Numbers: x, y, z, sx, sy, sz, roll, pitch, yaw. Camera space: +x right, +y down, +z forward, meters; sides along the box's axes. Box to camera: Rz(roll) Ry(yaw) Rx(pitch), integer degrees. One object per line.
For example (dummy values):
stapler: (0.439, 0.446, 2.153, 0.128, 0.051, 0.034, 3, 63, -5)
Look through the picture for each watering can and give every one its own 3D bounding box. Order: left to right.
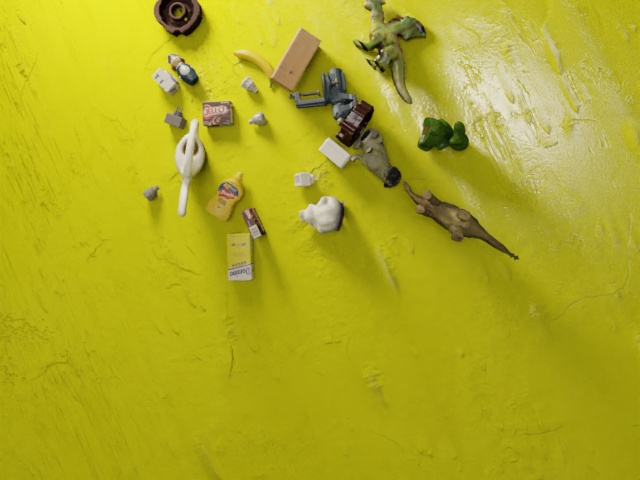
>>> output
watering can: (-0.478, -0.262, 1.868, 0.104, 0.225, 0.347, 9, 93, -12)

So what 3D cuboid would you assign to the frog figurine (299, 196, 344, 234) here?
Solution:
frog figurine: (0.006, -0.094, 1.868, 0.159, 0.125, 0.135, 7, 113, -5)

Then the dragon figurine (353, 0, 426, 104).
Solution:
dragon figurine: (0.274, -0.703, 1.839, 0.243, 0.122, 0.411, -39, 89, -2)
